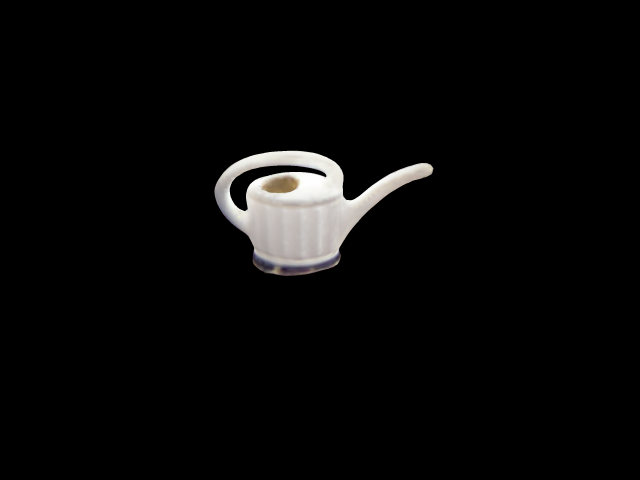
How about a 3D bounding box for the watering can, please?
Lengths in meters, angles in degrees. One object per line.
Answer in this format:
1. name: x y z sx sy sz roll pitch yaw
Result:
1. watering can: 0.003 -0.043 0.850 0.348 0.219 0.106 1 36 2
